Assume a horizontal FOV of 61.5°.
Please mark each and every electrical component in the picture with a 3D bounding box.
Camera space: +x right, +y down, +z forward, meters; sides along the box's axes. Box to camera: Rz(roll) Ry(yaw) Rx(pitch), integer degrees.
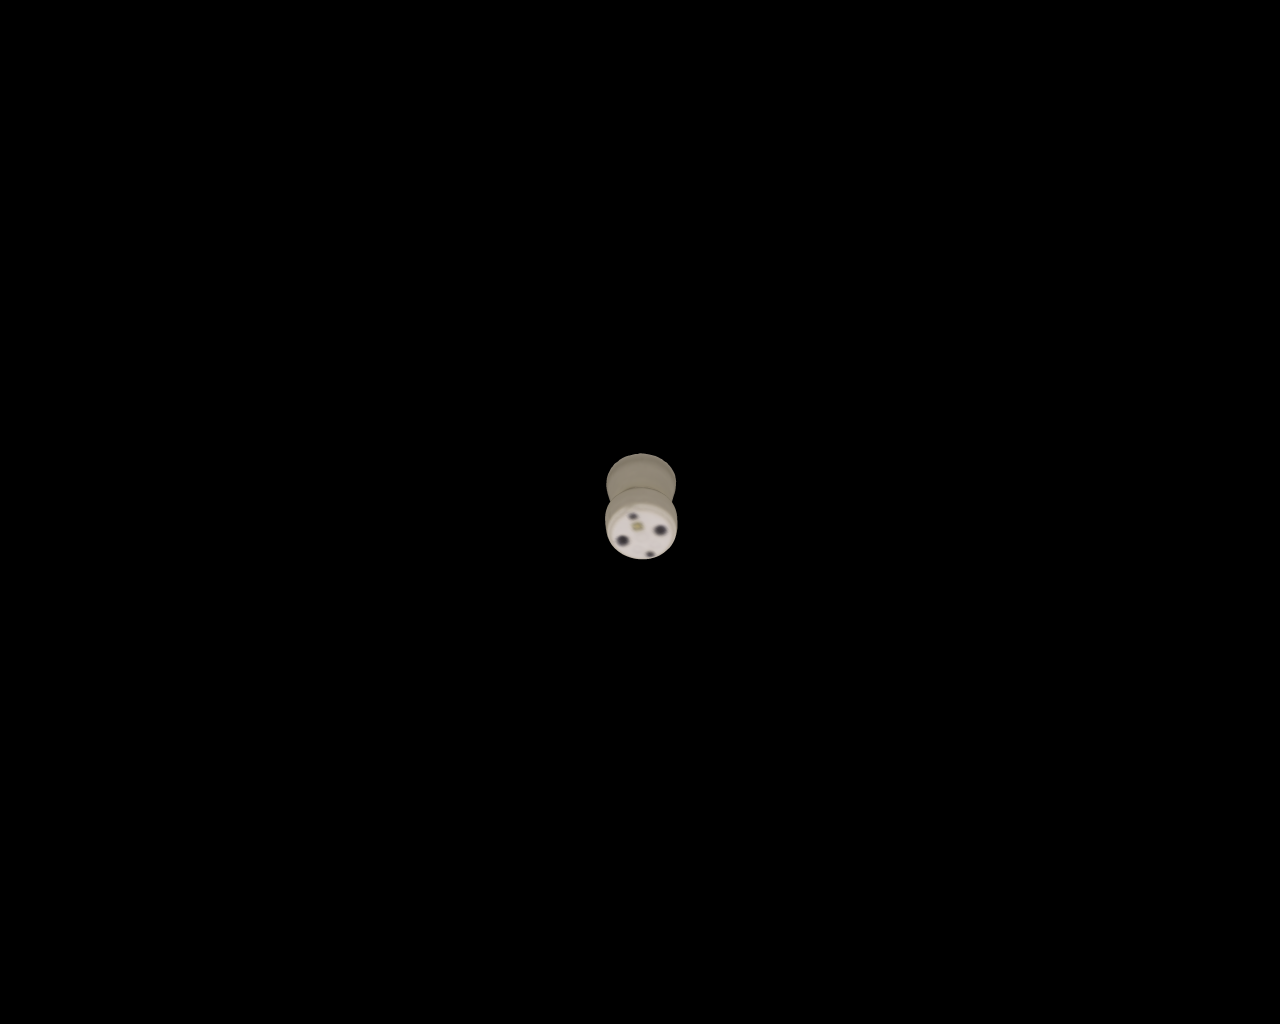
[{"bbox_3d":[0.001,-0.003,0.650,0.045,0.044,0.055,0,37,0],"label":"electrical component"}]
